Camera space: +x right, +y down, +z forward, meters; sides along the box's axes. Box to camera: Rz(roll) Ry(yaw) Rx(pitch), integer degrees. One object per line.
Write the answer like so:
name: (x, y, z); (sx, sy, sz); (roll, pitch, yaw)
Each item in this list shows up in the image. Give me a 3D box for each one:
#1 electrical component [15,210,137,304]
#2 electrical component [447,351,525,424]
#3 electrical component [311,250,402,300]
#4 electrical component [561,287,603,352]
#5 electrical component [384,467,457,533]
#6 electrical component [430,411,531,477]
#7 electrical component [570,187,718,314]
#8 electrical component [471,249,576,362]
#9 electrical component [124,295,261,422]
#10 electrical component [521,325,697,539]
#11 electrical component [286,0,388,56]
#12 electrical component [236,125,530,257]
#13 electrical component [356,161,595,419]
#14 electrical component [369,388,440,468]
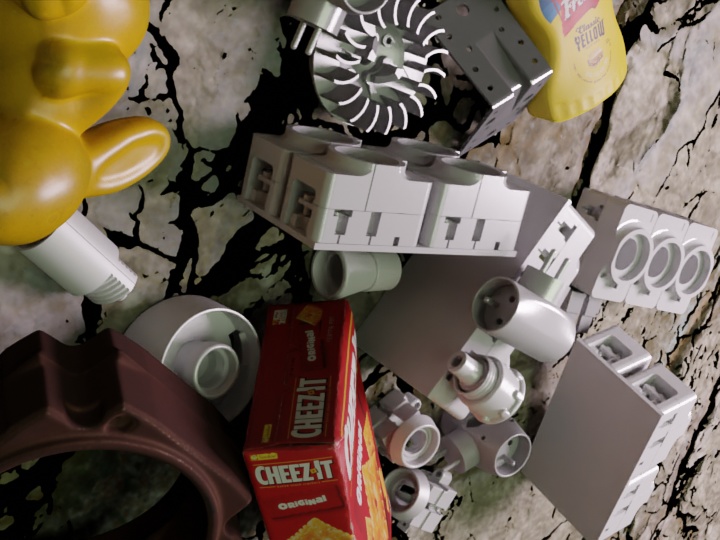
electrical component: (-0.180, -0.006, 0.700); (0.043, 0.043, 0.081); (-48, 131, -9)
electrical component: (0.090, 0.083, 0.804); (0.062, 0.048, 0.048); (40, 85, -35)
electrical component: (0.000, 0.000, 0.842); (0.065, 0.044, 0.044); (-3, 113, -41)
electrical component: (0.191, 0.045, 1.004); (0.066, 0.048, 0.055); (12, 97, -38)
electrical component: (0.050, 0.205, 0.974); (0.055, 0.048, 0.066); (33, 90, -49)
electrical component: (0.098, 0.156, 0.965); (0.079, 0.077, 0.043); (-27, 125, -25)
electrical component: (0.265, -0.015, 1.020); (0.150, 0.062, 0.089); (10, 104, -40)
electrical component: (0.132, 0.022, 0.806); (0.077, 0.043, 0.079); (28, 92, -42)
electrical component: (-0.123, 0.068, 0.781); (0.099, 0.064, 0.099); (-11, 107, -42)
electrical component: (0.234, 0.156, 1.016); (0.060, 0.105, 0.186); (-18, 138, -33)
electrical component: (-0.024, -0.181, 0.713); (0.043, 0.077, 0.079); (19, 99, -41)
electrical component: (0.021, -0.058, 0.786); (0.186, 0.105, 0.060); (1, 110, -38)
electrical component: (0.093, 0.016, 0.876); (0.186, 0.105, 0.060); (-54, 132, -3)
electrical component: (0.036, 0.139, 0.924); (0.066, 0.055, 0.048); (-36, 128, -18)
